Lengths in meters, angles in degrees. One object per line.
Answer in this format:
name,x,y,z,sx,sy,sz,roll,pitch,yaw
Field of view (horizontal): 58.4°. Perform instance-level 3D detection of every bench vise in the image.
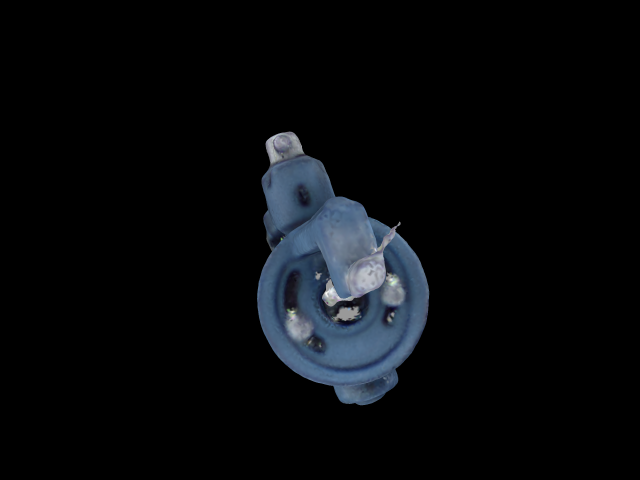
bench vise,-0.006,0.008,0.397,0.121,0.220,0.207,-36,73,-12
